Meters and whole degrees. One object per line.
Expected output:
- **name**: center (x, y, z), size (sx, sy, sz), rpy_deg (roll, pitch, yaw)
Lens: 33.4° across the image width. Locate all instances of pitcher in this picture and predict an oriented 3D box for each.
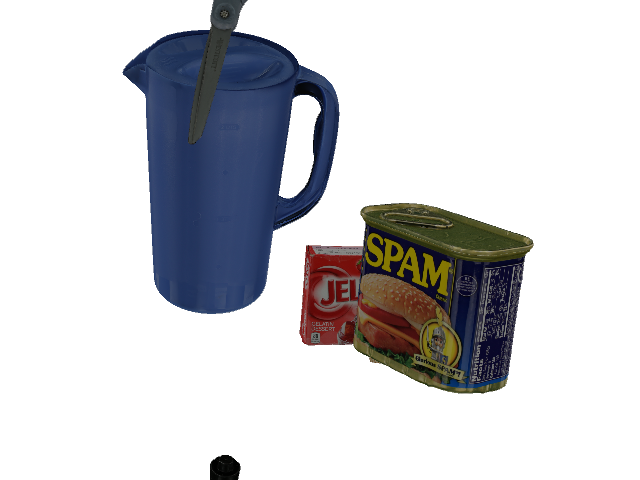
- **pitcher**: center (-0.084, -0.057, 0.966), size (0.149, 0.243, 0.144), rpy_deg (31, 39, 34)

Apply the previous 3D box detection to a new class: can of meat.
- **can of meat**: center (0.065, 0.031, 0.604), size (0.057, 0.084, 0.102), rpy_deg (-7, 19, -38)

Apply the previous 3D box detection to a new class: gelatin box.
- **gelatin box**: center (0.031, 0.043, 0.824), size (0.089, 0.073, 0.030), rpy_deg (2, 14, -10)

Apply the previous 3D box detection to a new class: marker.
- **marker**: center (-0.065, 0.185, 0.683), size (0.020, 0.121, 0.020), rpy_deg (6, 31, -4)

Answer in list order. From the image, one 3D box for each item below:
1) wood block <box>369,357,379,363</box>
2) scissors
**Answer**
- **wood block**: center (0.140, 0.101, 1.558), size (0.091, 0.090, 0.205), rpy_deg (5, 20, 15)
- **scissors**: center (-0.048, -0.163, 0.749), size (0.096, 0.202, 0.016), rpy_deg (-2, -15, -5)
